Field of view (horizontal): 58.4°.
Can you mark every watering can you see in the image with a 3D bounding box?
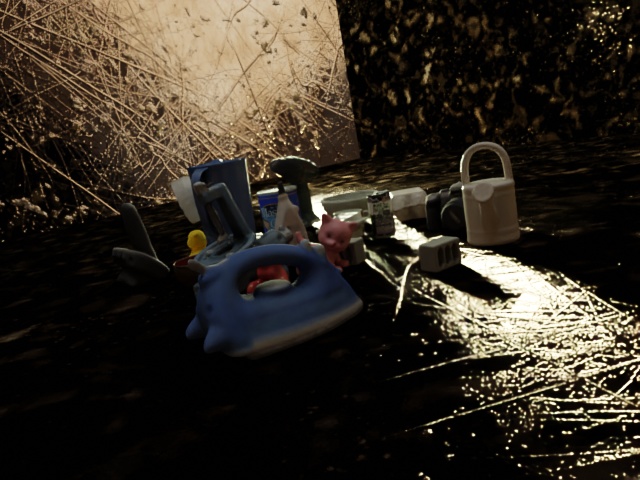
[{"bbox_3d":[0.326,-0.091,1.103,0.101,0.194,0.173,-10,11,1],"label":"watering can"}]

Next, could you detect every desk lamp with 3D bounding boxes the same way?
[{"bbox_3d":[-0.267,-0.077,1.495,0.203,0.214,0.118,-11,11,-5],"label":"desk lamp"}]

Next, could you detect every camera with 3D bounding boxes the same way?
[{"bbox_3d":[0.296,-0.072,1.272,0.142,0.101,0.137,-4,13,26],"label":"camera"}]

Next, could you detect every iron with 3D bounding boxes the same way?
[{"bbox_3d":[-0.058,0.066,0.792,0.259,0.141,0.118,-16,13,-29],"label":"iron"}]

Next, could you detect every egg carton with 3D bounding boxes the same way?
[{"bbox_3d":[0.235,-0.097,1.528,0.107,0.069,0.150,-9,11,3],"label":"egg carton"}]

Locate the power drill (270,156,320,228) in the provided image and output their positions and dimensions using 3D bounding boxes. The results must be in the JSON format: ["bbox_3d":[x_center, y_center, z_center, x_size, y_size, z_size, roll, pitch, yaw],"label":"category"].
[{"bbox_3d":[-0.063,-0.143,1.658,0.075,0.208,0.230,-5,13,25],"label":"power drill"}]

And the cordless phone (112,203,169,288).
[{"bbox_3d":[-0.421,0.005,1.297,0.094,0.185,0.147,-20,15,-41],"label":"cordless phone"}]

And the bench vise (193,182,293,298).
[{"bbox_3d":[-0.152,-0.008,1.038,0.121,0.220,0.208,-2,14,34],"label":"bench vise"}]

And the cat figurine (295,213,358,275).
[{"bbox_3d":[0.010,0.004,1.101,0.127,0.118,0.067,-5,13,24],"label":"cat figurine"}]

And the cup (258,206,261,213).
[{"bbox_3d":[-0.108,-0.065,1.600,0.118,0.095,0.091,-16,13,-26],"label":"cup"}]

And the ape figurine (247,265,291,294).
[{"bbox_3d":[-0.080,0.067,0.935,0.077,0.092,0.076,2,16,45],"label":"ape figurine"}]

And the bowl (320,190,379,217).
[{"bbox_3d":[0.088,-0.089,1.605,0.167,0.075,0.167,-10,11,2],"label":"bowl"}]

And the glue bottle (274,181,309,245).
[{"bbox_3d":[-0.072,-0.045,1.274,0.078,0.173,0.037,-18,14,-33],"label":"glue bottle"}]

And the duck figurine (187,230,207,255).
[{"bbox_3d":[-0.288,0.020,1.361,0.077,0.086,0.104,-13,12,-14],"label":"duck figurine"}]
